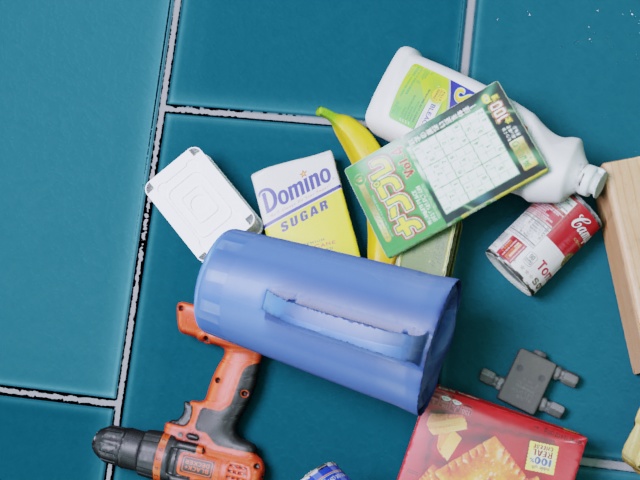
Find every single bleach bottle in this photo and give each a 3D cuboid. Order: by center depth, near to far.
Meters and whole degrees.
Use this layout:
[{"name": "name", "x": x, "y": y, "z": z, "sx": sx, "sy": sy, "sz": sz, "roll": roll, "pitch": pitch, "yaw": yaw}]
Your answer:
[{"name": "bleach bottle", "x": 0.174, "y": -0.110, "z": 1.086, "sx": 0.251, "sy": 0.068, "sz": 0.102, "roll": 26, "pitch": 86, "yaw": 27}]

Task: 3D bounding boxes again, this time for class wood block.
[{"name": "wood block", "x": 0.340, "y": 0.024, "z": 1.061, "sx": 0.090, "sy": 0.091, "sz": 0.206, "roll": -11, "pitch": 79, "yaw": 5}]

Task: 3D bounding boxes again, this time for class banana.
[{"name": "banana", "x": 0.051, "y": -0.051, "z": 1.130, "sx": 0.069, "sy": 0.037, "sz": 0.198, "roll": -16, "pitch": 81, "yaw": -28}]

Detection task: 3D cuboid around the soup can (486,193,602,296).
[{"name": "soup can", "x": 0.228, "y": -0.001, "z": 1.091, "sx": 0.102, "sy": 0.068, "sz": 0.068, "roll": -45, "pitch": 78, "yaw": -2}]

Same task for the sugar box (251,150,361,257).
[{"name": "sugar box", "x": -0.008, "y": 0.001, "z": 1.133, "sx": 0.093, "sy": 0.048, "sz": 0.176, "roll": -16, "pitch": 80, "yaw": 3}]

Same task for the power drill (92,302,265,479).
[{"name": "power drill", "x": -0.133, "y": 0.163, "z": 1.116, "sx": 0.184, "sy": 0.057, "sz": 0.187, "roll": 12, "pitch": 85, "yaw": 5}]

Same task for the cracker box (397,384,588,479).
[{"name": "cracker box", "x": 0.151, "y": 0.268, "z": 1.052, "sx": 0.164, "sy": 0.072, "sz": 0.213, "roll": 18, "pitch": 84, "yaw": 10}]

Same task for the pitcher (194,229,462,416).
[{"name": "pitcher", "x": 0.004, "y": 0.069, "z": 1.015, "sx": 0.243, "sy": 0.149, "sz": 0.144, "roll": 16, "pitch": 48, "yaw": 15}]

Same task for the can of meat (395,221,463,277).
[{"name": "can of meat", "x": 0.112, "y": 0.007, "z": 1.097, "sx": 0.057, "sy": 0.084, "sz": 0.102, "roll": 12, "pitch": 82, "yaw": 9}]

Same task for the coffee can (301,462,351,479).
[{"name": "coffee can", "x": 0.027, "y": 0.291, "z": 0.984, "sx": 0.103, "sy": 0.102, "sz": 0.140, "roll": -47, "pitch": 66, "yaw": -2}]
